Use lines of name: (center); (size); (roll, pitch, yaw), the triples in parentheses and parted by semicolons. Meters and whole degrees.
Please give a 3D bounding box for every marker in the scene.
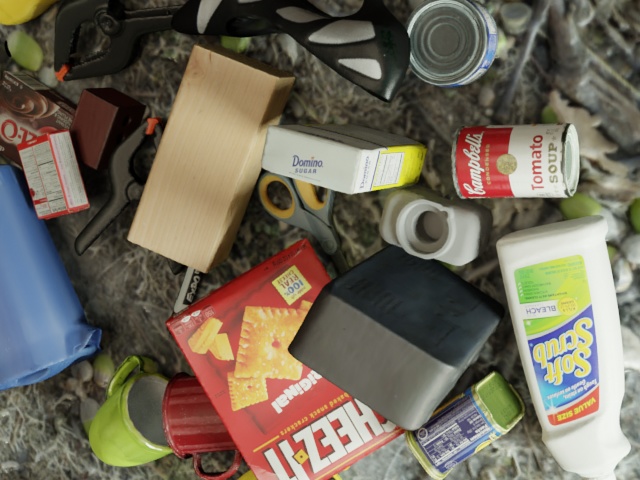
marker: (-0.143, 0.051, 1.165); (0.020, 0.020, 0.121); (28, 109, 19)

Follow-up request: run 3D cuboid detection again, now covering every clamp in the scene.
clamp: (-0.208, -0.233, 1.129); (0.164, 0.036, 0.210); (36, 125, -12)
clamp: (-0.204, -0.048, 1.153); (0.120, 0.039, 0.171); (2, 97, -7)

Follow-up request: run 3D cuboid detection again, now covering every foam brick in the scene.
foam brick: (-0.236, -0.121, 1.164); (0.051, 0.052, 0.078); (29, 110, 18)

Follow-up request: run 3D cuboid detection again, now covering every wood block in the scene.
wood block: (-0.109, -0.083, 1.073); (0.091, 0.090, 0.206); (23, 103, 6)

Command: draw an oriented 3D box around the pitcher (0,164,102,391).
pitcher: (-0.359, 0.047, 1.209); (0.243, 0.149, 0.145); (68, 156, 6)

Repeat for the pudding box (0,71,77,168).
pudding box: (-0.322, -0.127, 1.212); (0.113, 0.039, 0.090); (34, 111, 18)

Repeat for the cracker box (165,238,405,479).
cracker box: (-0.029, 0.129, 1.050); (0.164, 0.072, 0.214); (-30, 88, -3)

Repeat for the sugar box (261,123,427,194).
sugar box: (0.025, -0.077, 0.978); (0.093, 0.176, 0.048); (17, 105, 22)

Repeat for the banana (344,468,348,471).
banana: (-0.014, 0.145, 1.108); (0.070, 0.037, 0.198); (-7, 95, 27)

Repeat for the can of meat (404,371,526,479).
can of meat: (0.139, 0.171, 1.005); (0.084, 0.102, 0.057); (-39, 80, 22)

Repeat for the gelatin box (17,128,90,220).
gelatin box: (-0.289, -0.070, 1.157); (0.073, 0.030, 0.089); (-9, 99, 48)

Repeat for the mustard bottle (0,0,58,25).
mustard bottle: (-0.282, -0.305, 1.155); (0.192, 0.058, 0.096); (-13, 97, 26)

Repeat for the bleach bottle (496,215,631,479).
bleach bottle: (0.236, 0.110, 0.971); (0.103, 0.068, 0.251); (-12, 95, 26)

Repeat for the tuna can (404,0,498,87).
tuna can: (0.120, -0.186, 0.996); (0.086, 0.033, 0.086); (4, 99, 25)

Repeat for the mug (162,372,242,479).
mug: (-0.109, 0.195, 1.128); (0.082, 0.093, 0.117); (-8, 72, 21)

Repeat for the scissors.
scissors: (-0.007, 0.001, 1.095); (0.096, 0.016, 0.202); (-12, 93, 28)

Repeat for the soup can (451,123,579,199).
soup can: (0.178, -0.071, 0.968); (0.102, 0.068, 0.068); (1, 98, 24)
